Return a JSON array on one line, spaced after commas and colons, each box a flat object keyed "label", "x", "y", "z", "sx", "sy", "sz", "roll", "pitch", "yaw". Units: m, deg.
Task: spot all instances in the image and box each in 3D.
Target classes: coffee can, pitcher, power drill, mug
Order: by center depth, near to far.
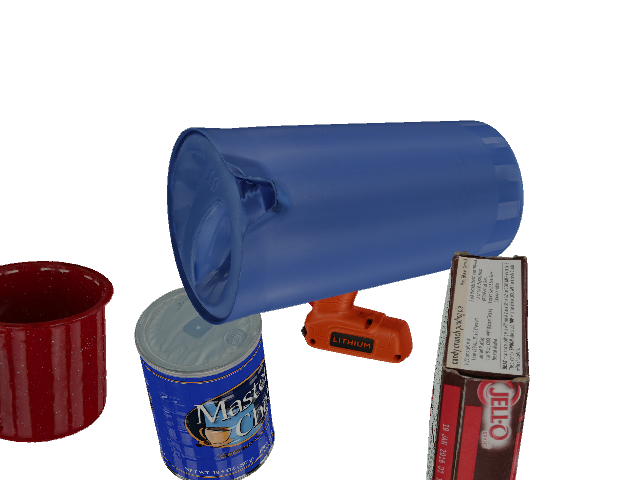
[{"label": "mug", "x": -0.176, "y": 0.071, "z": 0.632, "sx": 0.093, "sy": 0.081, "sz": 0.117, "roll": 12, "pitch": 24, "yaw": 22}, {"label": "pitcher", "x": 0.016, "y": -0.022, "z": 0.774, "sx": 0.242, "sy": 0.145, "sz": 0.149, "roll": -8, "pitch": 35, "yaw": -27}, {"label": "coffee can", "x": -0.095, "y": 0.122, "z": 0.899, "sx": 0.103, "sy": 0.140, "sz": 0.103, "roll": -2, "pitch": 39, "yaw": 2}, {"label": "power drill", "x": 0.056, "y": 0.017, "z": 1.001, "sx": 0.185, "sy": 0.188, "sz": 0.057, "roll": 9, "pitch": 20, "yaw": 17}]

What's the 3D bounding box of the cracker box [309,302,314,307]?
[{"label": "cracker box", "x": 0.071, "y": -0.030, "z": 1.246, "sx": 0.163, "sy": 0.072, "sz": 0.214, "roll": -22, "pitch": -24, "yaw": -49}]

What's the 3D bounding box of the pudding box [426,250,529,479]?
[{"label": "pudding box", "x": 0.070, "y": 0.068, "z": 0.471, "sx": 0.039, "sy": 0.090, "sz": 0.113, "roll": 6, "pitch": 26, "yaw": 5}]
